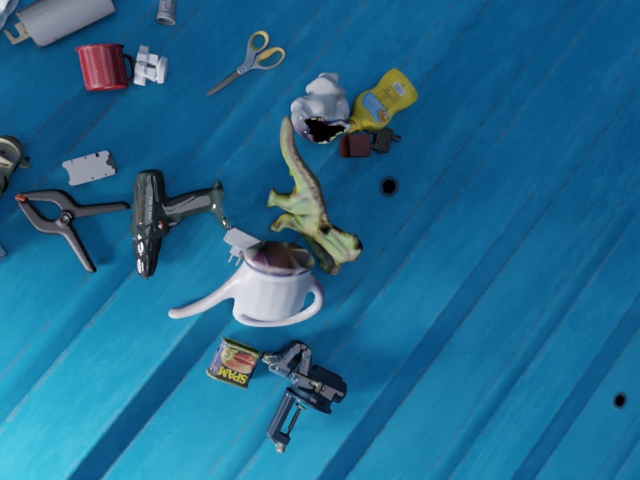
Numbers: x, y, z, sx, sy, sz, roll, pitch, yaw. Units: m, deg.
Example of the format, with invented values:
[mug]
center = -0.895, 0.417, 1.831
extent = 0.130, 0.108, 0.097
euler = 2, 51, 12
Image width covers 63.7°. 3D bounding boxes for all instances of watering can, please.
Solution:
[watering can]
center = -0.147, 0.107, 1.136
extent = 0.347, 0.106, 0.219
euler = 4, 123, -18

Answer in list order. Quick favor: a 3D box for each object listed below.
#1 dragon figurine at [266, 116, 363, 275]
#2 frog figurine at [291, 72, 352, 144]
[dragon figurine]
center = 0.003, -0.055, 1.088
extent = 0.245, 0.401, 0.124
euler = 38, 65, 21
[frog figurine]
center = 0.000, -0.306, 1.179
extent = 0.137, 0.120, 0.163
euler = -4, 61, -8
